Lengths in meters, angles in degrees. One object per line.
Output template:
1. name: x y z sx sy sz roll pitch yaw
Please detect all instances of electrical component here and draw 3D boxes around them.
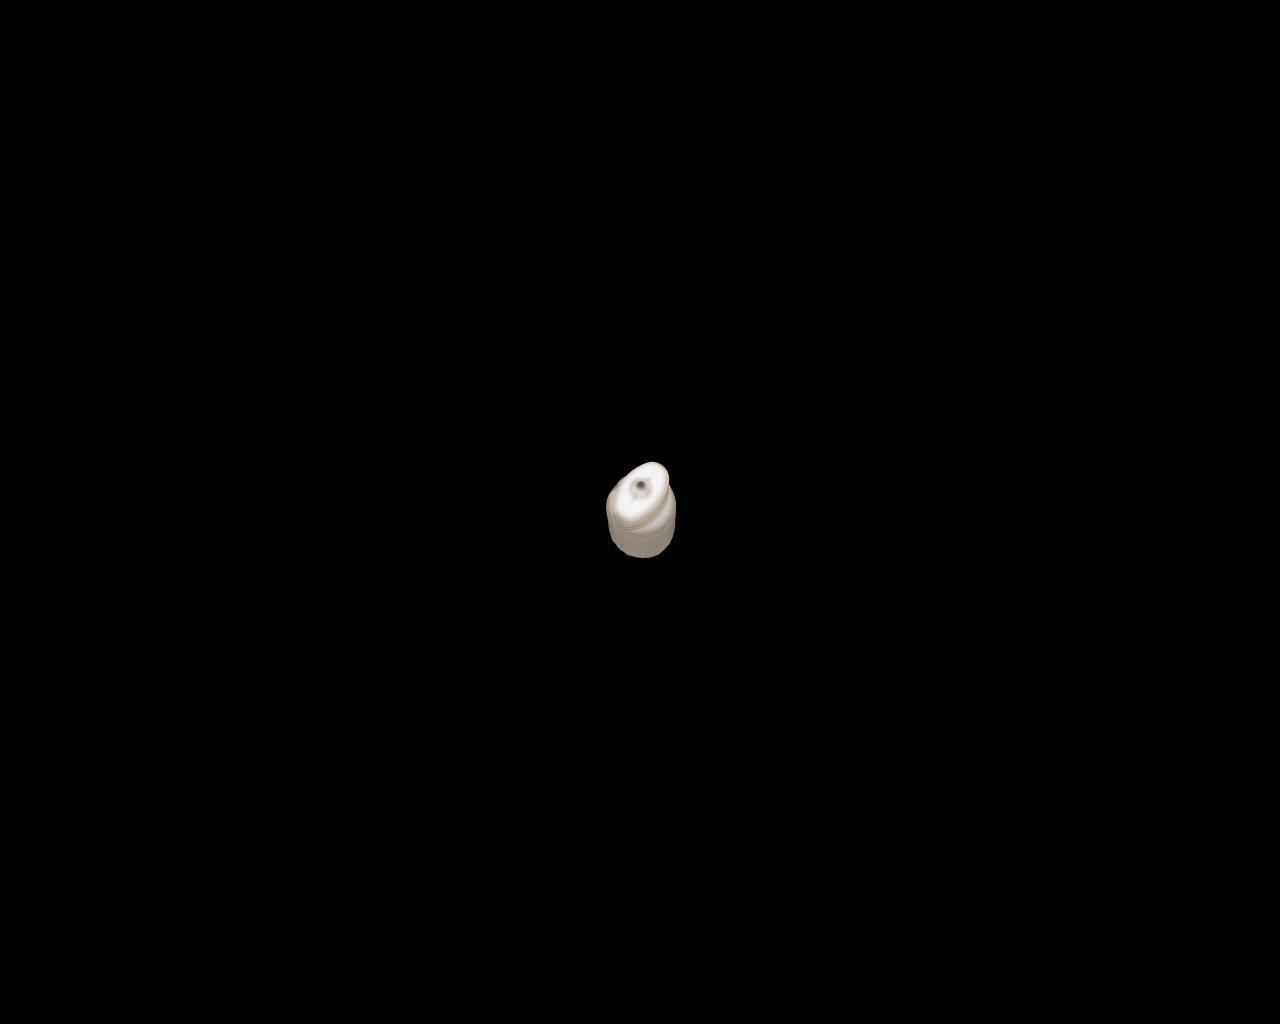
1. electrical component: 0.001 -0.003 0.650 0.043 0.043 0.080 0 -19 0
